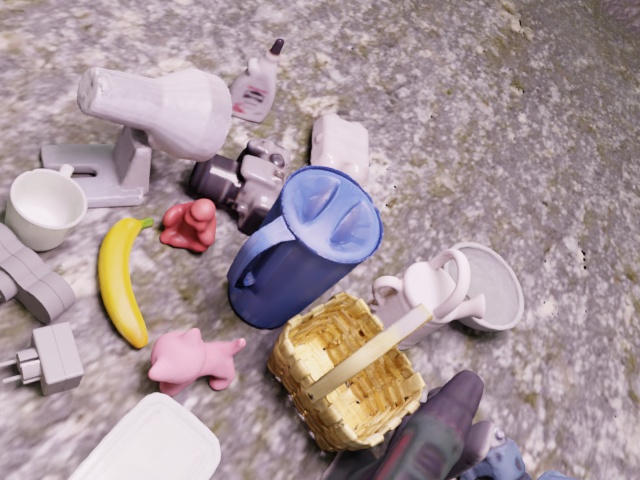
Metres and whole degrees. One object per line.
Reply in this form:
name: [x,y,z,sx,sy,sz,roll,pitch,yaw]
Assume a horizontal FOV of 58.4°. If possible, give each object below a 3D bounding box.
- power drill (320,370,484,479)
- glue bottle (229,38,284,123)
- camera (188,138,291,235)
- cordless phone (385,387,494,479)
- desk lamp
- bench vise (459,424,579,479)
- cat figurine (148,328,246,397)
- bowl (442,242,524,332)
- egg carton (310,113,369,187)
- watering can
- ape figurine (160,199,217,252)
power drill: [0.088,0.266,0.683,0.075,0.208,0.230,42,48,1]
glue bottle: [-0.099,-0.268,0.948,0.078,0.173,0.037,9,56,-25]
camera: [-0.120,-0.101,0.873,0.137,0.100,0.143,20,52,-18]
cordless phone: [0.180,0.256,0.760,0.094,0.184,0.148,35,49,-6]
desk lamp: [-0.241,-0.137,0.750,0.204,0.213,0.118,-7,64,-34]
bench vise: [0.294,0.340,0.749,0.207,0.219,0.122,41,48,0]
cat figurine: [-0.150,0.139,0.686,0.128,0.117,0.067,-3,62,-32]
bowl: [0.265,0.091,0.992,0.168,0.074,0.167,15,54,-22]
egg carton: [0.033,-0.157,1.022,0.107,0.069,0.150,15,54,-21]
watering can: [0.167,0.083,0.860,0.173,0.193,0.101,-2,61,-31]
ape figurine: [-0.174,-0.026,0.798,0.078,0.092,0.076,49,49,7]
